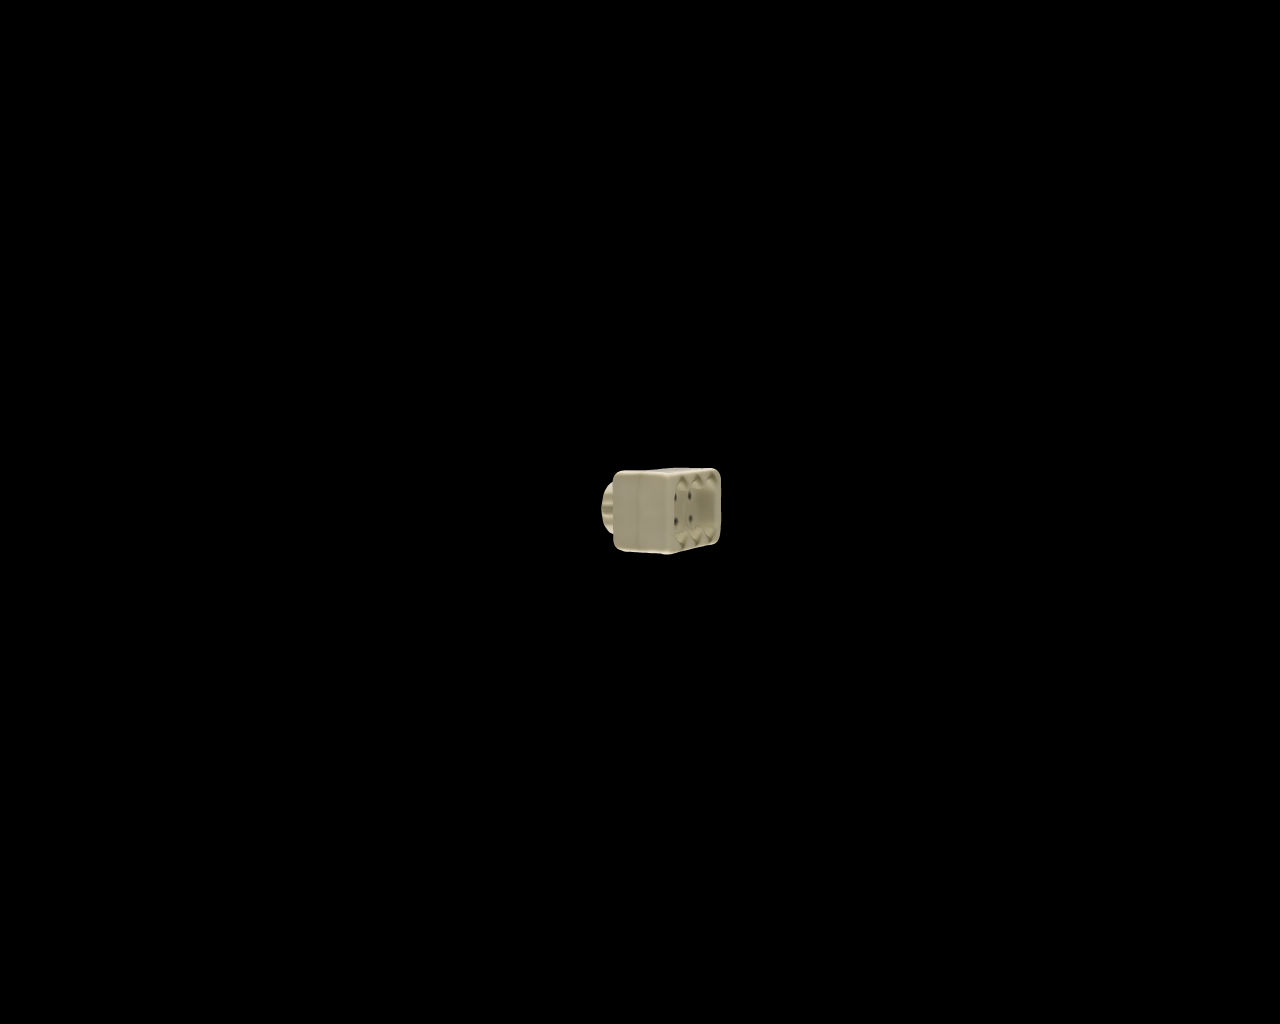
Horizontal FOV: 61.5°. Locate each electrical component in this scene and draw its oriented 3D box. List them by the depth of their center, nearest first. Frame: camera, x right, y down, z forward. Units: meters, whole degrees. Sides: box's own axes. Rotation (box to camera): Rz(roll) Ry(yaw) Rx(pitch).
[{"bbox_3d":[0.001,-0.003,0.650,0.077,0.047,0.066,3,6,32],"label":"electrical component"}]
